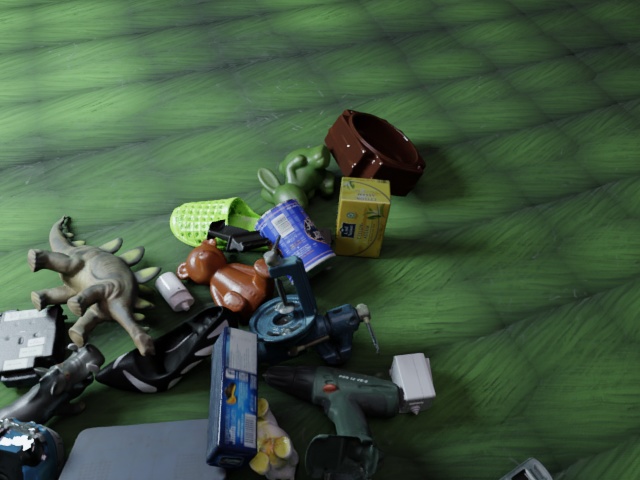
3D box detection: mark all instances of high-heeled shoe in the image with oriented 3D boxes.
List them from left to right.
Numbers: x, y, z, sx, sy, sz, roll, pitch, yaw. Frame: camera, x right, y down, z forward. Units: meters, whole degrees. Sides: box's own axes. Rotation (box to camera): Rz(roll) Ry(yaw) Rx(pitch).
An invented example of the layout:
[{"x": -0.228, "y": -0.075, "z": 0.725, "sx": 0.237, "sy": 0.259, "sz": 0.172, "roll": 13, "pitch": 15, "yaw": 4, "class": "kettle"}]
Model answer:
[{"x": -0.258, "y": 0.179, "z": 0.896, "sx": 0.249, "sy": 0.145, "sz": 0.086, "roll": -13, "pitch": 52, "yaw": -16, "class": "high-heeled shoe"}]

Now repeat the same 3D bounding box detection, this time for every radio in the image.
[{"x": -0.250, "y": 0.338, "z": 0.788, "sx": 0.230, "sy": 0.073, "sz": 0.131, "roll": -2, "pitch": 25, "yaw": -8, "class": "radio"}]

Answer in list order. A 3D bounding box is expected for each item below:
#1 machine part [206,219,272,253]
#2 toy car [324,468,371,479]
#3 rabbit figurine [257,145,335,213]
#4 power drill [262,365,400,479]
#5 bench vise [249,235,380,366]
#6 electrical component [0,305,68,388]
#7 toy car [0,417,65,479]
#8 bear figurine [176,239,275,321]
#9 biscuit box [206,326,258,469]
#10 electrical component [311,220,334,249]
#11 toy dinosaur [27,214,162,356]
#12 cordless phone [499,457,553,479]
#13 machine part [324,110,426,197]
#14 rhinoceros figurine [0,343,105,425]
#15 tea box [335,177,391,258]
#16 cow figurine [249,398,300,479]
[{"x": -0.164, "y": -0.006, "z": 1.024, "sx": 0.084, "sy": 0.039, "sz": 0.139, "roll": -20, "pitch": 28, "yaw": -40, "class": "machine part"}, {"x": 0.040, "y": 0.391, "z": 0.803, "sx": 0.074, "sy": 0.056, "sz": 0.202, "roll": 1, "pitch": 49, "yaw": 6, "class": "toy car"}, {"x": -0.057, "y": -0.122, "z": 1.167, "sx": 0.159, "sy": 0.121, "sz": 0.170, "roll": 9, "pitch": 48, "yaw": 12, "class": "rabbit figurine"}, {"x": 0.016, "y": 0.274, "z": 0.844, "sx": 0.232, "sy": 0.085, "sz": 0.207, "roll": 6, "pitch": 14, "yaw": -2, "class": "power drill"}, {"x": -0.028, "y": 0.115, "z": 0.905, "sx": 0.224, "sy": 0.240, "sz": 0.129, "roll": -13, "pitch": 29, "yaw": 7, "class": "bench vise"}, {"x": -0.508, "y": 0.185, "z": 0.932, "sx": 0.115, "sy": 0.058, "sz": 0.134, "roll": -6, "pitch": 52, "yaw": -6, "class": "electrical component"}, {"x": -0.430, "y": 0.329, "z": 0.786, "sx": 0.109, "sy": 0.161, "sz": 0.103, "roll": 12, "pitch": 7, "yaw": 10, "class": "toy car"}, {"x": -0.181, "y": 0.061, "z": 1.010, "sx": 0.196, "sy": 0.131, "sz": 0.120, "roll": 38, "pitch": 67, "yaw": 17, "class": "bear figurine"}, {"x": -0.130, "y": 0.231, "z": 0.804, "sx": 0.059, "sy": 0.062, "sz": 0.203, "roll": 17, "pitch": 41, "yaw": -21, "class": "biscuit box"}, {"x": -0.002, "y": -0.003, "z": 1.139, "sx": 0.063, "sy": 0.021, "sz": 0.094, "roll": 0, "pitch": 50, "yaw": -4, "class": "electrical component"}, {"x": -0.416, "y": 0.063, "z": 0.976, "sx": 0.472, "sy": 0.105, "sz": 0.198, "roll": 34, "pitch": 29, "yaw": 32, "class": "toy dinosaur"}, {"x": 0.292, "y": 0.416, "z": 0.783, "sx": 0.184, "sy": 0.088, "sz": 0.147, "roll": -22, "pitch": 55, "yaw": -25, "class": "cordless phone"}, {"x": 0.127, "y": -0.199, "z": 1.214, "sx": 0.201, "sy": 0.087, "sz": 0.201, "roll": 6, "pitch": 43, "yaw": -38, "class": "machine part"}, {"x": -0.431, "y": 0.243, "z": 0.857, "sx": 0.073, "sy": 0.112, "sz": 0.190, "roll": 38, "pitch": 66, "yaw": 26, "class": "rhinoceros figurine"}, {"x": 0.083, "y": -0.042, "z": 1.081, "sx": 0.098, "sy": 0.169, "sz": 0.068, "roll": 3, "pitch": 51, "yaw": 1, "class": "tea box"}, {"x": -0.091, "y": 0.302, "z": 0.850, "sx": 0.068, "sy": 0.098, "sz": 0.168, "roll": -35, "pitch": 45, "yaw": -9, "class": "cow figurine"}]
